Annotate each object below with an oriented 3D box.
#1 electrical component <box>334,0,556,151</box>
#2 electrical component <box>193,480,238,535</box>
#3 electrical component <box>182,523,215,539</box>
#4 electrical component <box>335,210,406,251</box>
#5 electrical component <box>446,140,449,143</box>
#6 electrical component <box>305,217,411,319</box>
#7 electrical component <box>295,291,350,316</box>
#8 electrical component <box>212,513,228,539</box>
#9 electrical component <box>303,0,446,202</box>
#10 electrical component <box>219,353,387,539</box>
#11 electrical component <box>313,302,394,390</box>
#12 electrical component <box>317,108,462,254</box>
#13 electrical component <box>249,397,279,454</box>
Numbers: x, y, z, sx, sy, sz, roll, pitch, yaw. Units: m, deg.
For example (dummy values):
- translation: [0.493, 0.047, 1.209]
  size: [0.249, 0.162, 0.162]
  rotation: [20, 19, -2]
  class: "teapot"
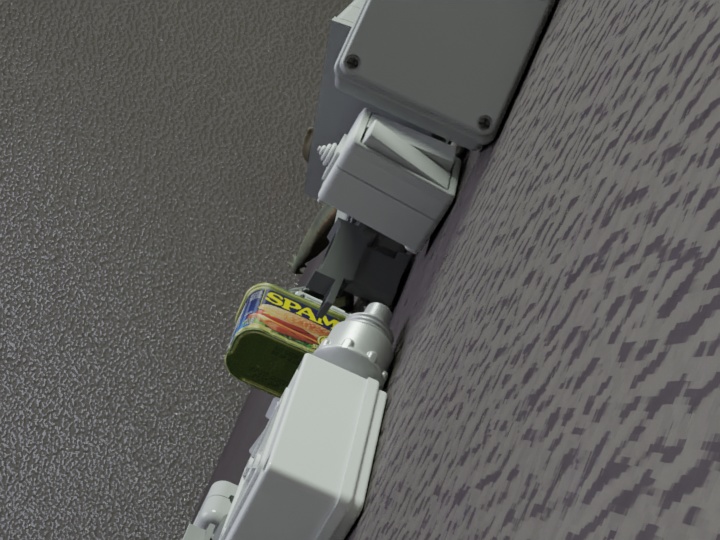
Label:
- translation: [0.053, -0.147, 0.685]
  size: [0.056, 0.109, 0.108]
  rotation: [146, 148, -86]
  class: "electrical component"
- translation: [-0.144, 0.269, 1.086]
  size: [0.059, 0.054, 0.095]
  rotation: [-74, 10, -61]
  class: "electrical component"
- translation: [-0.136, 0.265, 0.962]
  size: [0.081, 0.064, 0.042]
  rotation: [121, 173, -51]
  class: "electrical component"
- translation: [0.013, -0.035, 0.888]
  size: [0.061, 0.061, 0.096]
  rotation: [121, 165, -47]
  class: "electrical component"
- translation: [0.053, -0.113, 0.922]
  size: [0.081, 0.042, 0.063]
  rotation: [-62, 2, 28]
  class: "electrical component"
- translation: [0.000, 0.000, 0.793]
  size: [0.042, 0.064, 0.081]
  rotation: [129, 164, -68]
  class: "electrical component"
- translation: [-0.052, 0.079, 0.983]
  size: [0.061, 0.062, 0.096]
  rotation: [124, 169, -64]
  class: "electrical component"
- translation: [-0.072, 0.191, 0.698]
  size: [0.138, 0.052, 0.073]
  rotation: [-90, 25, -79]
  class: "electrical component"
- translation: [0.020, -0.116, 0.799]
  size: [0.061, 0.089, 0.150]
  rotation: [-56, -17, -49]
  class: "electrical component"
- translation: [-0.036, 0.123, 0.614]
  size: [0.108, 0.056, 0.108]
  rotation: [-73, 9, -58]
  class: "electrical component"
- translation: [0.001, 0.047, 0.671]
  size: [0.062, 0.048, 0.048]
  rotation: [-60, 0, -41]
  class: "electrical component"
- translation: [0.018, -0.068, 0.743]
  size: [0.061, 0.096, 0.061]
  rotation: [-58, 8, 32]
  class: "electrical component"
- translation: [-0.062, 0.137, 0.905]
  size: [0.045, 0.045, 0.055]
  rotation: [156, 139, -83]
  class: "electrical component"
